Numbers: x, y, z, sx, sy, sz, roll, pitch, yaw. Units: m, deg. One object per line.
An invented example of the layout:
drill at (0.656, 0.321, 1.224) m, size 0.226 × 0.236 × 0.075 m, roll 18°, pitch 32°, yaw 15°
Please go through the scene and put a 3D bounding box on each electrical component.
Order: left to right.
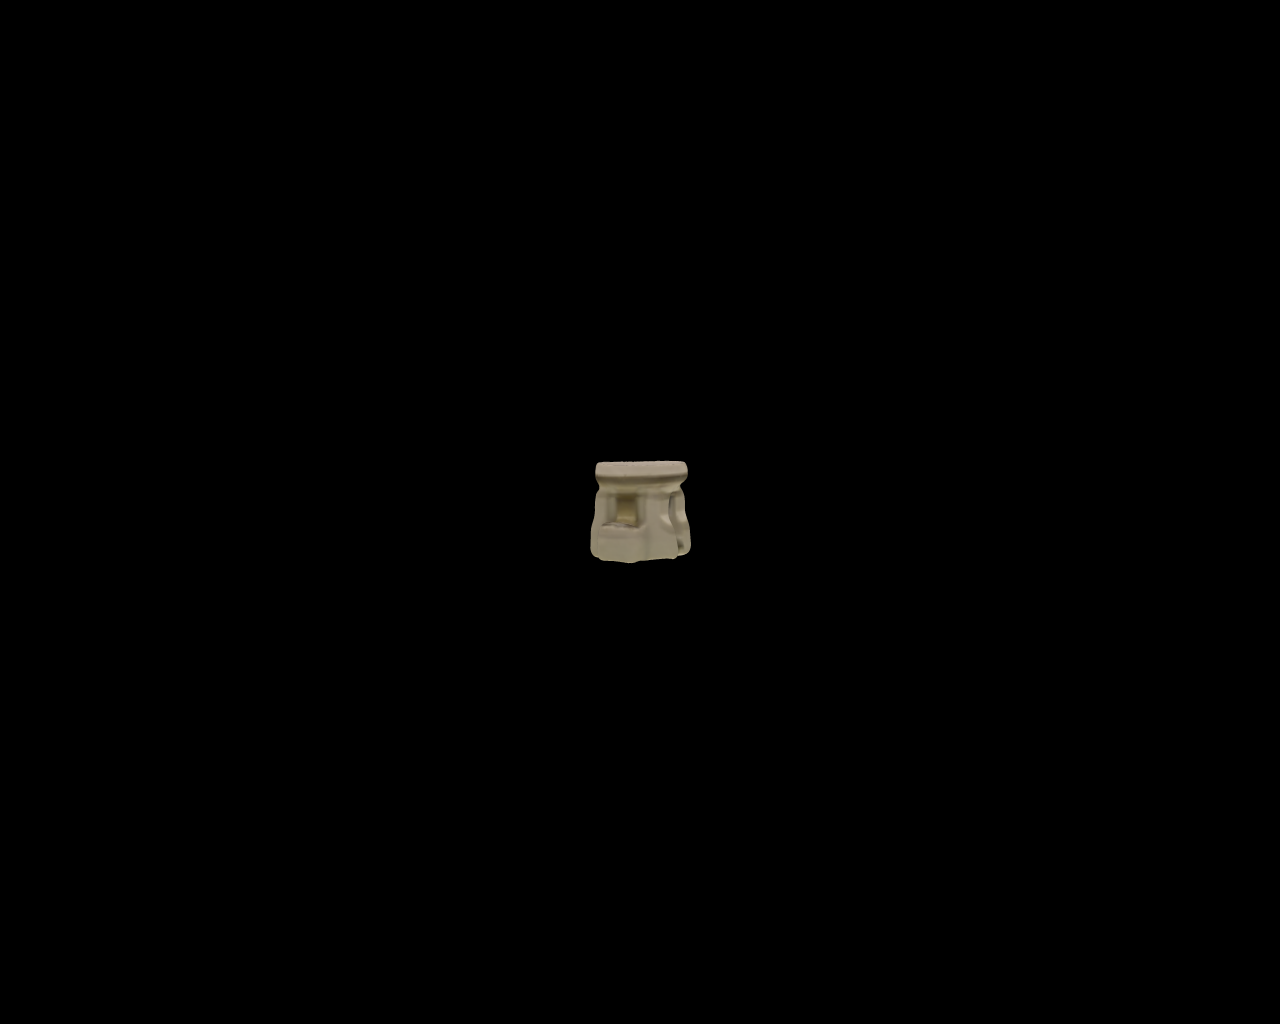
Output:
electrical component at (0.001, -0.003, 0.650) m, size 0.058 × 0.057 × 0.078 m, roll 2°, pitch 5°, yaw 24°
